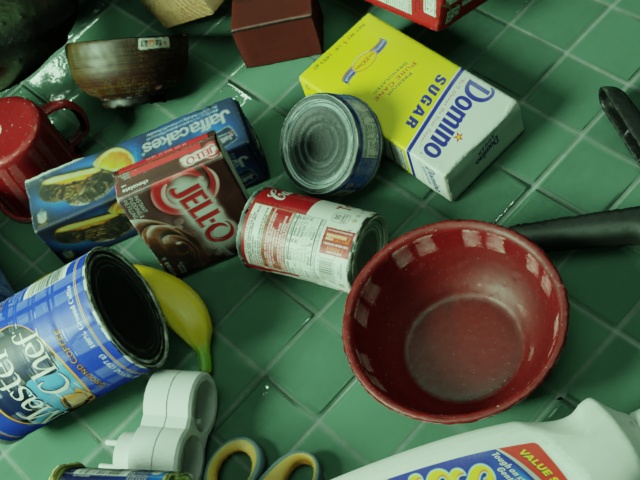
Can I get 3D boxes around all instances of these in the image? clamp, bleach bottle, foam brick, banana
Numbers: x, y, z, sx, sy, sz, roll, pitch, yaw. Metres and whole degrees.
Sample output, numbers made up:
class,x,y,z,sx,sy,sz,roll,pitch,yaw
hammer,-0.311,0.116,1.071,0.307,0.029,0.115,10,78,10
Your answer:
class,x,y,z,sx,sy,sz,roll,pitch,yaw
clamp,0.263,-0.032,0.792,0.210,0.036,0.164,19,66,25
bleach bottle,0.108,0.164,0.700,0.251,0.068,0.102,-24,71,0
foam brick,-0.038,-0.201,0.989,0.078,0.051,0.053,-9,55,12
banana,-0.162,0.051,0.879,0.198,0.037,0.069,15,64,26

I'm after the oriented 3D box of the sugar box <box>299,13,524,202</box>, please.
class,x,y,z,sx,sy,sz,roll,pitch,yaw
sugar box,0.075,-0.116,0.902,0.093,0.048,0.176,-45,55,-12

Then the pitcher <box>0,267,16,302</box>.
class,x,y,z,sx,sy,sz,roll,pitch,yaw
pitcher,-0.367,0.007,0.918,0.149,0.144,0.243,-49,58,10

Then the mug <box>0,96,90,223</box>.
class,x,y,z,sx,sy,sz,roll,pitch,yaw
mug,-0.262,-0.083,0.969,0.117,0.081,0.093,-37,55,-7

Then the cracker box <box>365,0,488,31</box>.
class,x,y,z,sx,sy,sz,roll,pitch,yaw
cracker box,0.077,-0.281,0.968,0.214,0.072,0.164,32,54,32

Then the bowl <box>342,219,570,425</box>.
class,x,y,z,sx,sy,sz,roll,pitch,yaw
bowl,0.100,0.067,0.772,0.162,0.055,0.162,-8,57,13

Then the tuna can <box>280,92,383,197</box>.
class,x,y,z,sx,sy,sz,roll,pitch,yaw
tuna can,0.008,-0.078,0.880,0.086,0.033,0.086,1,92,39

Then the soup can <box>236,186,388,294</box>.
class,x,y,z,sx,sy,sz,roll,pitch,yaw
soup can,-0.006,0.001,0.841,0.102,0.068,0.068,14,64,25

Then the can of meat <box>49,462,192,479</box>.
class,x,y,z,sx,sy,sz,roll,pitch,yaw
can of meat,-0.133,0.201,0.709,0.084,0.057,0.102,-1,82,16

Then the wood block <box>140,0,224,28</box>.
class,x,y,z,sx,sy,sz,roll,pitch,yaw
wood block,-0.097,-0.312,1.028,0.091,0.090,0.206,-1,49,53

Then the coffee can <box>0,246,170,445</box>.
class,x,y,z,sx,sy,sz,roll,pitch,yaw
coffee can,-0.202,0.081,0.816,0.140,0.102,0.103,-28,54,15

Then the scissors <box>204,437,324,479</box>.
class,x,y,z,sx,sy,sz,roll,pitch,yaw
scissors,-0.083,0.215,0.749,0.201,0.016,0.096,-42,50,-20

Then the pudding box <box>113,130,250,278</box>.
class,x,y,z,sx,sy,sz,roll,pitch,yaw
pudding box,-0.103,-0.027,0.862,0.090,0.113,0.039,-22,51,4
